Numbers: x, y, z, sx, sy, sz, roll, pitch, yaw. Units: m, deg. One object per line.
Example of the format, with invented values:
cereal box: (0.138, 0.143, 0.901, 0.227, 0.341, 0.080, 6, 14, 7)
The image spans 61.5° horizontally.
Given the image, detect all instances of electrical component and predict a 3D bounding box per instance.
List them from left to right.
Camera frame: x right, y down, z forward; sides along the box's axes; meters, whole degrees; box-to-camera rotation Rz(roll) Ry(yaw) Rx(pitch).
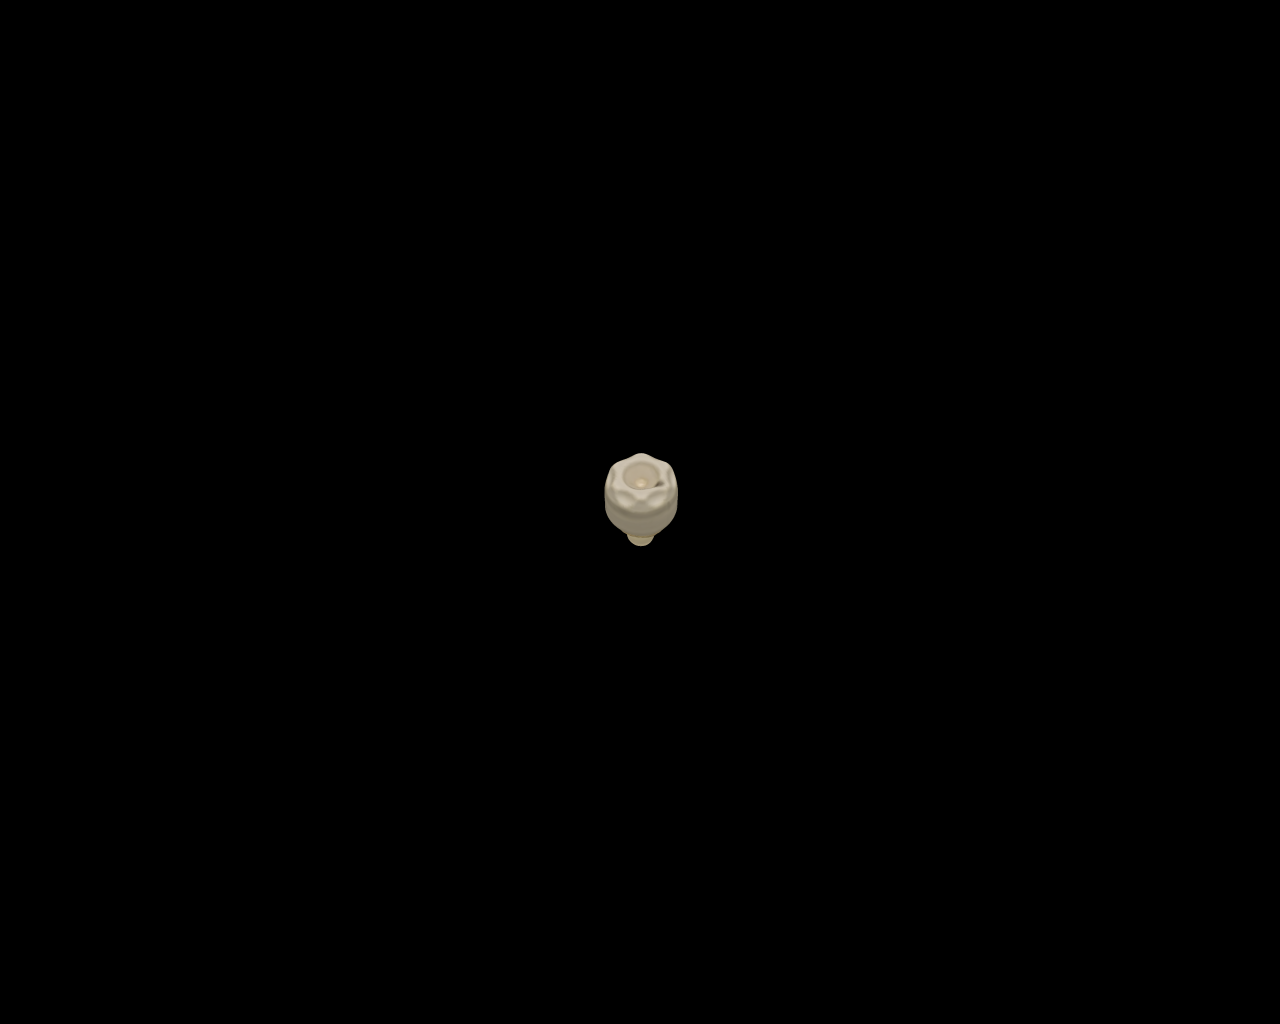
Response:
electrical component: (0.001, -0.003, 0.650, 0.043, 0.043, 0.062, 0, -40, 0)
